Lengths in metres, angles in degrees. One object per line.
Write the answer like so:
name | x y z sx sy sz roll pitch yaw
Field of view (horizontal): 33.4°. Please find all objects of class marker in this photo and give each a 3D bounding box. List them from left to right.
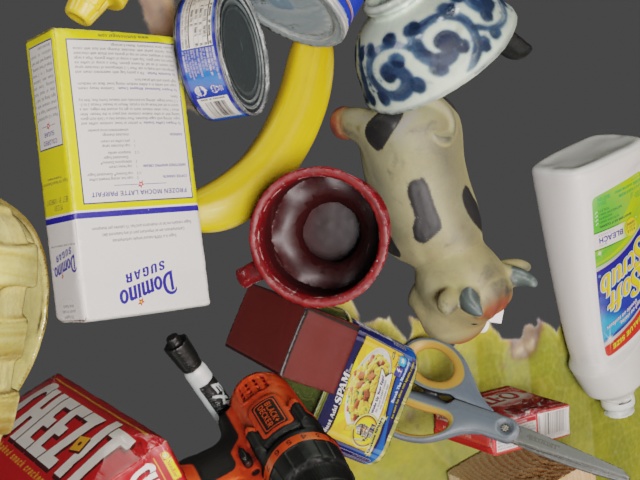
marker | -0.074 0.114 0.759 0.020 0.020 0.121 -42 117 -23

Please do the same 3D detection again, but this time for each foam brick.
foam brick | -0.021 0.069 0.754 0.052 0.078 0.051 23 87 -35

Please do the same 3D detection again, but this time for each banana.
banana | -0.039 -0.071 0.749 0.197 0.037 0.069 -51 120 -18

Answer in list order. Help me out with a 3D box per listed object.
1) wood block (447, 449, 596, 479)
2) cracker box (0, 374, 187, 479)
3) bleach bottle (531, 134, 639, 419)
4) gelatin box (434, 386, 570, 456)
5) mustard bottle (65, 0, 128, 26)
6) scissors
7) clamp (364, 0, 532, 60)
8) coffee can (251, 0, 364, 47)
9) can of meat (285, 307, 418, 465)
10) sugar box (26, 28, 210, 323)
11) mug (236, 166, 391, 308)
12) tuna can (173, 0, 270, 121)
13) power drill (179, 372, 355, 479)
wood block | 0.186 0.284 0.916 0.090 0.090 0.206 -22 108 -31
cracker box | -0.194 0.173 0.597 0.213 0.164 0.072 -34 116 -26
bleach bottle | 0.255 0.040 0.951 0.102 0.068 0.251 -25 112 -29
gelatin box | 0.150 0.148 0.884 0.089 0.073 0.030 -6 99 -33
mustard bottle | -0.105 -0.218 0.673 0.096 0.058 0.191 36 75 -32
scissors | 0.138 0.128 0.828 0.016 0.202 0.096 71 28 -60
clamp | 0.107 -0.208 0.829 0.171 0.039 0.120 0 97 -34
coffee can | 0.003 -0.217 0.720 0.102 0.103 0.140 37 75 -32
can of meat | 0.019 0.110 0.800 0.083 0.058 0.102 29 80 -36
sugar box | -0.126 -0.040 0.669 0.093 0.048 0.176 -5 90 -40
mug | -0.005 0.001 0.736 0.117 0.081 0.093 -31 89 11
tuna can | -0.064 -0.122 0.702 0.086 0.034 0.086 -7 90 -72
power drill | -0.070 0.176 0.670 0.187 0.185 0.057 -31 116 -7
